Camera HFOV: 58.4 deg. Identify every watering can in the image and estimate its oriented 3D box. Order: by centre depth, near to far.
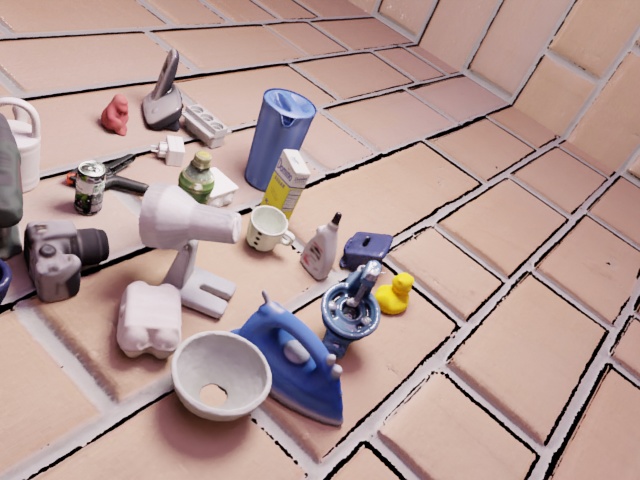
[{"bbox_3d":[-0.609,-0.201,1.133,0.101,0.194,0.172,-8,48,-36],"label":"watering can"}]

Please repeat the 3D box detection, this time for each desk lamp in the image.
[{"bbox_3d":[-0.239,0.011,1.070,0.203,0.213,0.118,22,37,-4],"label":"desk lamp"}]

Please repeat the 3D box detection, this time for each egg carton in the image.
[{"bbox_3d":[-0.297,0.138,1.004,0.107,0.069,0.150,8,40,-22],"label":"egg carton"}]

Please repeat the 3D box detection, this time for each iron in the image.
[{"bbox_3d":[-0.036,0.204,1.012,0.258,0.141,0.119,37,39,16],"label":"iron"}]

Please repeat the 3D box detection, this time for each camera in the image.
[{"bbox_3d":[-0.450,0.021,1.032,0.137,0.101,0.143,-8,48,-36],"label":"camera"}]

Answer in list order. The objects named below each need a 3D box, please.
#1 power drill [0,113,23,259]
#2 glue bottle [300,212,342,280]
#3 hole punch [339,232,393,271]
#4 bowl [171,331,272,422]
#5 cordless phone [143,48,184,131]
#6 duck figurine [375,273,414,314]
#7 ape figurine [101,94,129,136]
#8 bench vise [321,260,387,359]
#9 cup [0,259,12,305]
[{"bbox_3d":[-0.563,-0.081,1.002,0.076,0.208,0.229,-4,45,-33],"label":"power drill"},{"bbox_3d":[0.012,0.004,1.254,0.037,0.173,0.078,-19,55,-43],"label":"glue bottle"},{"bbox_3d":[0.110,0.024,1.355,0.101,0.091,0.109,28,37,4],"label":"hole punch"},{"bbox_3d":[-0.170,0.237,0.952,0.168,0.074,0.167,16,38,-12],"label":"bowl"},{"bbox_3d":[-0.399,-0.393,1.492,0.094,0.185,0.147,0,43,-29],"label":"cordless phone"},{"bbox_3d":[0.174,0.113,1.289,0.077,0.086,0.105,43,40,23],"label":"duck figurine"},{"bbox_3d":[-0.501,-0.318,1.422,0.076,0.092,0.078,29,37,5],"label":"ape figurine"},{"bbox_3d":[0.064,0.100,1.130,0.122,0.219,0.207,14,38,-14],"label":"bench vise"},{"bbox_3d":[-0.554,0.081,0.905,0.118,0.095,0.091,15,38,-13],"label":"cup"}]
